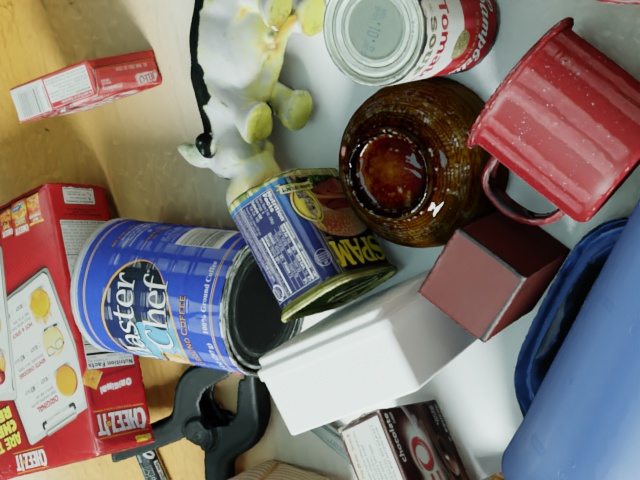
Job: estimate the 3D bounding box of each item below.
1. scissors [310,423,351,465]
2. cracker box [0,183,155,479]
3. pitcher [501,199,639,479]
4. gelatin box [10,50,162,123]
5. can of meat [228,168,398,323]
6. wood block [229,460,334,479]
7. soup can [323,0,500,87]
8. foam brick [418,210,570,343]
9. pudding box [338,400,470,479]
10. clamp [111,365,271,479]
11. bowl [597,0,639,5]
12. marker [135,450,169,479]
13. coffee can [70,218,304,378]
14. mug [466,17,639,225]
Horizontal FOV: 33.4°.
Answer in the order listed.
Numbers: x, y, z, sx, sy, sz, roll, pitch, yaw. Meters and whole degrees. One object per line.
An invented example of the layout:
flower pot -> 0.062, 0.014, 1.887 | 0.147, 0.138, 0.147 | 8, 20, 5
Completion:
scissors -> 0.043, 0.189, 0.779 | 0.202, 0.016, 0.096 | 21, 113, 28
cracker box -> -0.228, 0.078, 0.869 | 0.164, 0.071, 0.214 | -20, 79, 36
pitcher -> 0.196, 0.048, 0.582 | 0.149, 0.144, 0.243 | 24, 112, 13
gelatin box -> -0.176, -0.115, 0.806 | 0.089, 0.073, 0.030 | -11, 97, 34
can of meat -> -0.005, 0.001, 0.706 | 0.058, 0.101, 0.084 | -34, 78, 26
wood block -> -0.030, 0.285, 0.799 | 0.090, 0.090, 0.206 | 7, 107, 44
soup can -> 0.055, -0.128, 0.633 | 0.069, 0.102, 0.068 | 9, 107, 31
foam brick -> 0.108, 0.019, 0.653 | 0.051, 0.078, 0.053 | 38, 118, 20
pudding box -> 0.066, 0.165, 0.697 | 0.039, 0.089, 0.113 | -32, 72, 24
clamp -> -0.098, 0.147, 0.843 | 0.120, 0.039, 0.172 | 25, 111, 8
bowl -> 0.166, -0.206, 0.550 | 0.162, 0.055, 0.162 | 4, 110, 10
marker -> -0.152, 0.168, 0.899 | 0.020, 0.020, 0.121 | -24, 89, 35
coffee can -> -0.095, 0.039, 0.776 | 0.141, 0.102, 0.103 | 5, 105, 32
mug -> 0.138, -0.056, 0.608 | 0.081, 0.093, 0.117 | 41, 125, 12
